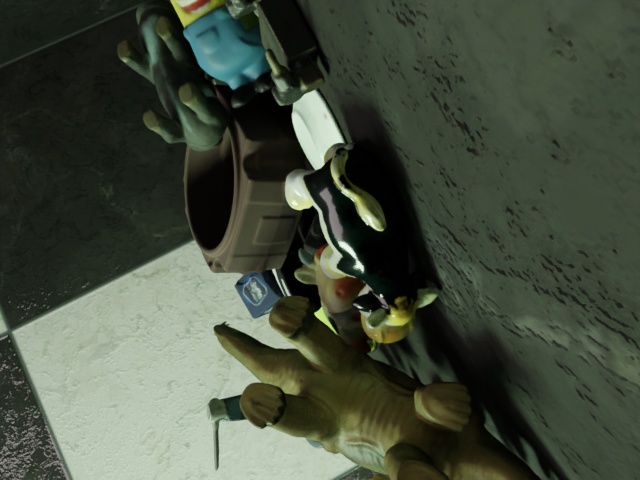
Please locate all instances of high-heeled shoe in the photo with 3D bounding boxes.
[{"bbox_3d":[-0.050,-0.027,0.701,0.145,0.086,0.248,-66,-46,-81],"label":"high-heeled shoe"}]

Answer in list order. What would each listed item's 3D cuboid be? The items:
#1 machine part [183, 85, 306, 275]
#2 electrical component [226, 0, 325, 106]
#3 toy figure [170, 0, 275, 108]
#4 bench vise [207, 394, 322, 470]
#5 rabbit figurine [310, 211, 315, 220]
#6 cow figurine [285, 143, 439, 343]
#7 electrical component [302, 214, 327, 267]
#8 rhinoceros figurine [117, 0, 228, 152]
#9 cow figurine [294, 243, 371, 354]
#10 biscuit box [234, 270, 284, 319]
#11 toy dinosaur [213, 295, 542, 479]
[{"bbox_3d":[-0.101,-0.073,0.667,0.202,0.087,0.200,58,138,41],"label":"machine part"},{"bbox_3d":[-0.035,-0.154,0.415,0.102,0.045,0.078,63,172,-1],"label":"electrical component"},{"bbox_3d":[-0.098,-0.219,0.500,0.180,0.082,0.089,62,180,-23],"label":"toy figure"},{"bbox_3d":[-0.031,0.205,0.693,0.224,0.240,0.129,152,114,-62],"label":"bench vise"},{"bbox_3d":[-0.071,-0.018,0.892,0.170,0.159,0.121,-20,87,68],"label":"rabbit figurine"},{"bbox_3d":[0.041,0.009,0.406,0.167,0.068,0.098,63,167,-12],"label":"cow figurine"},{"bbox_3d":[-0.001,-0.002,0.612,0.021,0.094,0.063,21,166,7],"label":"electrical component"},{"bbox_3d":[-0.146,-0.189,0.573,0.112,0.073,0.190,5,-118,-58],"label":"rhinoceros figurine"},{"bbox_3d":[0.035,0.060,0.585,0.127,0.085,0.195,60,177,9],"label":"cow figurine"},{"bbox_3d":[-0.042,0.059,0.806,0.059,0.063,0.202,56,-154,12],"label":"biscuit box"},{"bbox_3d":[0.018,0.142,0.485,0.472,0.105,0.198,22,163,40],"label":"toy dinosaur"}]
